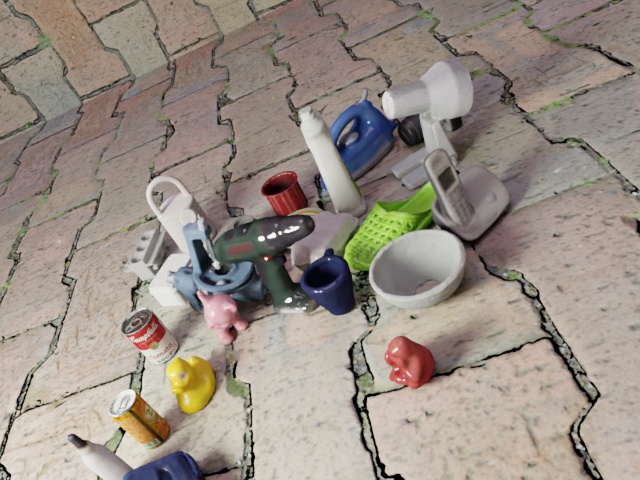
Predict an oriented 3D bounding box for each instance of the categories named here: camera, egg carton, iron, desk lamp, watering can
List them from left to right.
[{"bbox_3d":[-0.332,-0.069,1.365,0.172,0.194,0.101,7,48,39],"label":"watering can"},{"bbox_3d":[0.011,0.004,1.158,0.107,0.070,0.150,7,48,39],"label":"egg carton"},{"bbox_3d":[0.065,-0.233,1.352,0.118,0.142,0.259,16,54,44],"label":"iron"},{"bbox_3d":[0.237,-0.294,1.349,0.137,0.101,0.142,-38,37,-13],"label":"camera"},{"bbox_3d":[0.227,-0.249,1.203,0.203,0.214,0.117,-31,36,-4],"label":"desk lamp"}]

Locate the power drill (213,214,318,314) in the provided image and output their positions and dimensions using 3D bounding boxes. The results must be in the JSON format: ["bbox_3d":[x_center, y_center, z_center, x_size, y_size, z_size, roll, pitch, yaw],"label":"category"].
[{"bbox_3d":[-0.075,0.041,1.049,0.228,0.209,0.076,-5,42,29],"label":"power drill"}]

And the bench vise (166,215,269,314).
[{"bbox_3d":[-0.230,0.056,1.123,0.207,0.220,0.121,-20,37,11],"label":"bench vise"}]

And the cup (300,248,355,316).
[{"bbox_3d":[0.024,0.081,1.033,0.091,0.095,0.117,-14,38,19],"label":"cup"}]

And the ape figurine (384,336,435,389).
[{"bbox_3d":[0.128,0.176,0.851,0.076,0.092,0.077,-25,36,4],"label":"ape figurine"}]

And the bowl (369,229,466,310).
[{"bbox_3d":[0.173,0.062,0.976,0.167,0.075,0.167,-18,37,14],"label":"bowl"}]

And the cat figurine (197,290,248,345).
[{"bbox_3d":[-0.195,0.133,1.092,0.067,0.118,0.127,-41,38,-17],"label":"cat figurine"}]

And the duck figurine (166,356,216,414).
[{"bbox_3d":[-0.236,0.242,1.013,0.077,0.086,0.104,-17,37,15],"label":"duck figurine"}]

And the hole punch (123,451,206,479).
[{"bbox_3d":[-0.223,0.368,0.846,0.101,0.091,0.108,-39,37,-15],"label":"hole punch"}]

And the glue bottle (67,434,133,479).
[{"bbox_3d":[-0.327,0.343,0.874,0.077,0.173,0.037,7,49,39],"label":"glue bottle"}]

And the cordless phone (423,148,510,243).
[{"bbox_3d":[0.257,-0.102,1.027,0.148,0.185,0.093,-45,39,-22],"label":"cordless phone"}]
